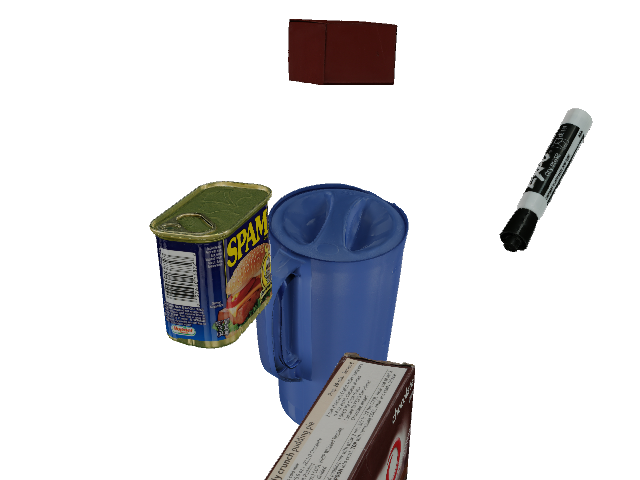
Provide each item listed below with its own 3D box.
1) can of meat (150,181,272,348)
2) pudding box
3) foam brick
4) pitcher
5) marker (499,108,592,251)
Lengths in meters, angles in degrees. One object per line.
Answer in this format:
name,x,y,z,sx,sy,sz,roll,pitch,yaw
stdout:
can of meat,-0.071,0.015,0.737,0.057,0.084,0.102,6,24,19
pudding box,0.008,0.115,0.463,0.039,0.090,0.113,11,30,15
foam brick,0.018,-0.157,0.893,0.078,0.051,0.053,-6,16,-36
pitcher,0.006,0.079,1.064,0.149,0.243,0.145,-2,35,-6
marker,0.150,-0.040,0.710,0.020,0.121,0.020,25,-28,14
